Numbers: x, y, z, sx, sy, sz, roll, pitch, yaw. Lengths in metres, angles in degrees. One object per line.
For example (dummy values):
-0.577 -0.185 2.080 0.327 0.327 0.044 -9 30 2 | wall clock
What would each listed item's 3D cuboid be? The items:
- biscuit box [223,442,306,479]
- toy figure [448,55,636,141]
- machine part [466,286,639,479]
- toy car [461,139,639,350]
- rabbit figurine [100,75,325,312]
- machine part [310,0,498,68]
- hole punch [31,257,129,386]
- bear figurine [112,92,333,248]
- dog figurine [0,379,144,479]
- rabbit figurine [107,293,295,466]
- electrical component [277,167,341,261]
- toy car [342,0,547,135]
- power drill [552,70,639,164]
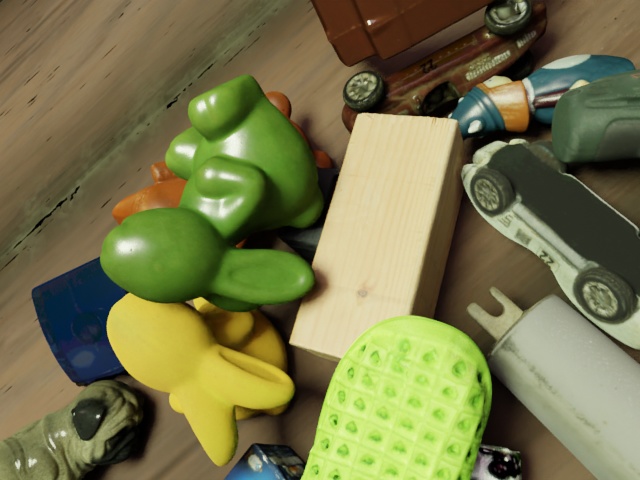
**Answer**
-0.085 0.263 0.437 0.059 0.062 0.202 37 87 32 | biscuit box
0.185 -0.120 0.464 0.155 0.064 0.058 -9 72 6 | toy figure
0.200 0.120 0.363 0.079 0.079 0.243 -45 60 2 | machine part
0.195 -0.008 0.421 0.073 0.056 0.202 -28 58 -16 | toy car
-0.082 -0.011 0.414 0.121 0.159 0.170 -19 26 53 | rabbit figurine
0.085 -0.263 0.508 0.201 0.087 0.202 -26 34 12 | machine part
-0.221 0.081 0.553 0.142 0.092 0.116 -23 67 10 | hole punch
-0.095 -0.052 0.547 0.196 0.120 0.132 -45 12 -27 | bear figurine
-0.271 0.202 0.483 0.121 0.172 0.190 41 97 19 | dog figurine
-0.102 0.102 0.444 0.122 0.173 0.163 -44 56 -2 | rabbit figurine
-0.001 -0.002 0.499 0.048 0.074 0.119 12 79 27 | electrical component
0.115 -0.148 0.496 0.202 0.089 0.053 -24 62 12 | toy car
0.290 -0.050 0.358 0.232 0.085 0.207 -1 60 7 | power drill
